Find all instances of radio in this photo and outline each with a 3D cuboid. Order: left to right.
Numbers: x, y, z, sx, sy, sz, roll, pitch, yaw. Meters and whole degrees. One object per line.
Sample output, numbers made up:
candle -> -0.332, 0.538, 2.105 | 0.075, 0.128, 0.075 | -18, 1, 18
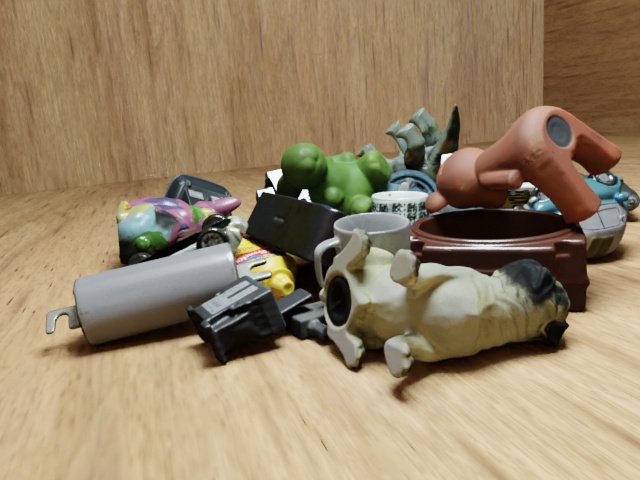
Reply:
radio -> -0.001, -0.002, 0.727 | 0.131, 0.073, 0.230 | 25, -2, -29

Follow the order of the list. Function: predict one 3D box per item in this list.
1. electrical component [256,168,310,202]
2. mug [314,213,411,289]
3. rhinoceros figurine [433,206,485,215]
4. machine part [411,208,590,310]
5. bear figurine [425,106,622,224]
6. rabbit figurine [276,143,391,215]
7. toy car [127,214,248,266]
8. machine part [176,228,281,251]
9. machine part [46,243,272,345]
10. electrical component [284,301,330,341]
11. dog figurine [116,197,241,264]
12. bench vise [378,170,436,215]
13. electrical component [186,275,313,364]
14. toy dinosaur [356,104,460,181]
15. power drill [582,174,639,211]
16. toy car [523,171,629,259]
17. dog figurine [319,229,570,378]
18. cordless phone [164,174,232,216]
electrical component -> -0.044, -0.073, 0.963 | 0.134, 0.115, 0.058 | -18, -27, -18
mug -> 0.049, 0.033, 0.584 | 0.109, 0.107, 0.081 | -15, 19, -25
rhinoceros figurine -> 0.233, -0.022, 0.835 | 0.112, 0.073, 0.190 | -1, 13, 22
machine part -> 0.204, 0.019, 0.640 | 0.201, 0.087, 0.201 | 0, 12, 21
bear figurine -> 0.229, -0.073, 0.651 | 0.120, 0.132, 0.196 | -54, 7, -29
rabbit figurine -> 0.003, -0.101, 0.819 | 0.159, 0.121, 0.170 | 10, -13, 46
toy car -> -0.183, 0.026, 0.696 | 0.202, 0.056, 0.073 | -27, 19, 3
machine part -> -0.146, 0.008, 0.883 | 0.179, 0.056, 0.179 | -5, 11, 1
machine part -> -0.174, 0.058, 0.595 | 0.243, 0.079, 0.079 | -14, 14, -11
electrical component -> -0.004, 0.083, 0.576 | 0.063, 0.021, 0.094 | -12, 14, -31
dog figurine -> -0.244, -0.025, 0.959 | 0.219, 0.108, 0.192 | -6, 12, -17
bench vise -> 0.119, -0.071, 0.949 | 0.224, 0.128, 0.240 | 15, -2, 8
electrical component -> -0.067, 0.069, 0.547 | 0.119, 0.047, 0.075 | -28, 21, -18
toy dinosaur -> 0.200, -0.143, 1.051 | 0.131, 0.192, 0.405 | -43, 12, -7
power drill -> 0.481, -0.119, 1.022 | 0.207, 0.086, 0.232 | 22, 13, 13
toy car -> 0.361, -0.025, 0.740 | 0.162, 0.109, 0.103 | -10, 46, -15
dog figurine -> 0.114, 0.059, 0.513 | 0.190, 0.121, 0.172 | 3, 12, -30
cordless phone -> -0.289, -0.051, 1.147 | 0.184, 0.089, 0.146 | -33, -30, 32
